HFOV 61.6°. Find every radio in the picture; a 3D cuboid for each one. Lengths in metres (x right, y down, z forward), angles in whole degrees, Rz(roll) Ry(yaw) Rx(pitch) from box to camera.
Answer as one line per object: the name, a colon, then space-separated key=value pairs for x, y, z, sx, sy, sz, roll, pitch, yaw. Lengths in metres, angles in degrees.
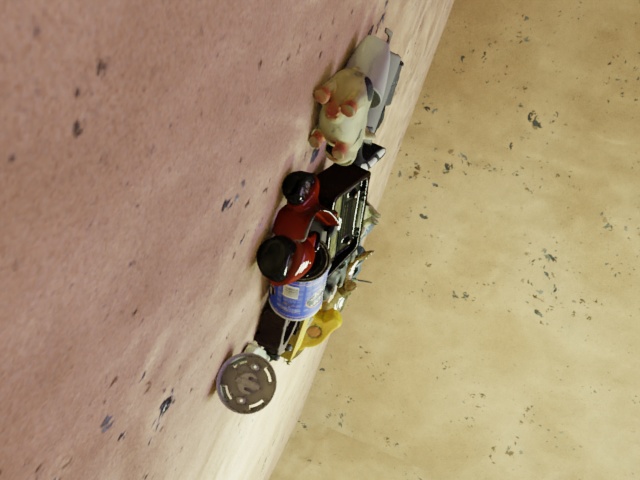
radio: x=0.030 y=-0.042 z=1.079 sx=0.131 sy=0.073 sz=0.229 roll=-40 pitch=152 yaw=-36

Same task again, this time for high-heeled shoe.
high-heeled shoe: x=0.090 y=-0.174 z=1.287 sx=0.145 sy=0.086 sz=0.248 roll=-65 pitch=168 yaw=0

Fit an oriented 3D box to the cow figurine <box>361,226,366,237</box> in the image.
cow figurine: x=0.039 y=0.006 z=1.422 sx=0.167 sy=0.098 sz=0.068 roll=-51 pitch=-179 yaw=9

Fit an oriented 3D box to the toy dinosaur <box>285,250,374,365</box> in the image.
toy dinosaur: x=0.012 y=0.208 z=1.569 sx=0.471 sy=0.105 sz=0.198 roll=-52 pitch=171 yaw=14

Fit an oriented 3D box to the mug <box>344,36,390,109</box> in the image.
mug: x=0.079 y=-0.285 z=0.922 sx=0.109 sy=0.081 sz=0.107 roll=122 pitch=-11 yaw=-76

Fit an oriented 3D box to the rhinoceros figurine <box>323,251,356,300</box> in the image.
rhinoceros figurine: x=0.032 y=0.059 z=1.216 sx=0.190 sy=0.073 sz=0.112 roll=-61 pitch=175 yaw=-36

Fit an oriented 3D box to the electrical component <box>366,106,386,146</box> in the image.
electrical component: x=0.094 y=-0.261 z=1.098 sx=0.047 sy=0.075 sz=0.119 roll=88 pitch=22 yaw=-69

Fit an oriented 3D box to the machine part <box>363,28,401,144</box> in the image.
machine part: x=0.089 y=-0.272 z=1.011 sx=0.079 sy=0.079 sz=0.243 roll=-31 pitch=141 yaw=-77

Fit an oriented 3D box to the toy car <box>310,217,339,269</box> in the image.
toy car: x=-0.016 y=0.002 z=1.000 sx=0.202 sy=0.089 sz=0.053 roll=99 pitch=15 yaw=-51

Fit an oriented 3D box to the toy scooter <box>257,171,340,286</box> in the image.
toy scooter: x=-0.024 y=-0.012 z=0.855 sx=0.135 sy=0.075 sz=0.183 roll=15 pitch=92 yaw=-57

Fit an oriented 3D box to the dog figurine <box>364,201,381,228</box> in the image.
dog figurine: x=0.070 y=-0.029 z=1.546 sx=0.190 sy=0.121 sz=0.172 roll=-52 pitch=-178 yaw=23

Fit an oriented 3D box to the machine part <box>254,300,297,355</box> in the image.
machine part: x=-0.074 y=0.141 z=1.101 sx=0.179 sy=0.056 sz=0.179 roll=20 pitch=90 yaw=-82

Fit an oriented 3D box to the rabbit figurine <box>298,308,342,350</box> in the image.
rabbit figurine: x=-0.024 y=0.202 z=1.398 sx=0.173 sy=0.122 sz=0.162 roll=-100 pitch=-149 yaw=-63

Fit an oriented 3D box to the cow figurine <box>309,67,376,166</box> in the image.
cow figurine: x=0.042 y=-0.195 z=0.877 sx=0.127 sy=0.086 sz=0.194 roll=-53 pitch=164 yaw=-29

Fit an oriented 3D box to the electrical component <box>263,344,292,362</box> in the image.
electrical component: x=-0.102 y=0.239 z=1.162 sx=0.063 sy=0.021 sz=0.094 roll=-34 pitch=-164 yaw=-33

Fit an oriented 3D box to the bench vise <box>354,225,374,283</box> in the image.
bench vise: x=0.103 y=0.031 z=1.685 sx=0.224 sy=0.129 sz=0.240 roll=-52 pitch=146 yaw=-39

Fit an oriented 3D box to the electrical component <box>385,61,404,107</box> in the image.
electrical component: x=0.142 y=-0.351 z=1.233 sx=0.115 sy=0.058 sz=0.134 roll=-47 pitch=157 yaw=-64

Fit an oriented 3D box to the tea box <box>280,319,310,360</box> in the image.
tea box: x=-0.060 y=0.180 z=1.250 sx=0.098 sy=0.068 sz=0.169 roll=-45 pitch=155 yaw=-70
